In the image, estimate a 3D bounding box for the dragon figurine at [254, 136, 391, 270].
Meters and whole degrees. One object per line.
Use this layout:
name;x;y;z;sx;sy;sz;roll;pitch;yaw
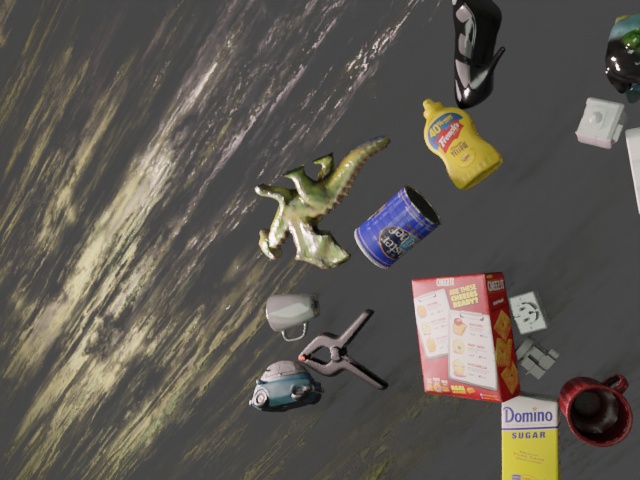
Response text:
dragon figurine;0.003;-0.057;1.139;0.407;0.123;0.242;-16;96;33
